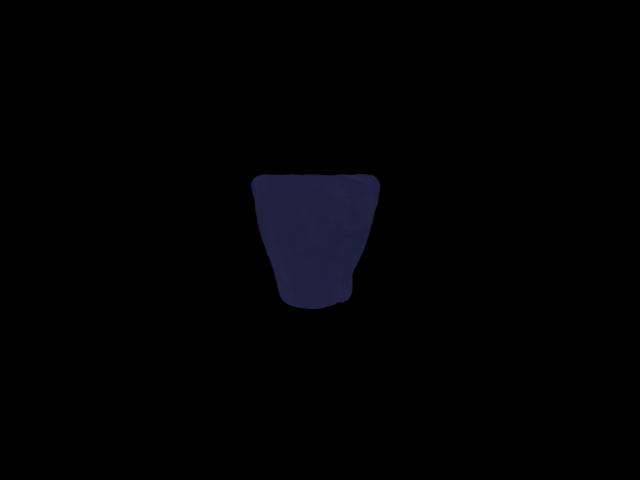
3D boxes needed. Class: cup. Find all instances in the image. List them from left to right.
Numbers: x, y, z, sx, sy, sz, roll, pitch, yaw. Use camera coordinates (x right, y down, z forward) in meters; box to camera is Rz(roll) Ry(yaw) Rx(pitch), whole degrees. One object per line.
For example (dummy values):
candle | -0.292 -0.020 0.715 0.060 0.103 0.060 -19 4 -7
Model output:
cup | 0.004 0.001 0.400 0.092 0.095 0.117 -4 8 -27
